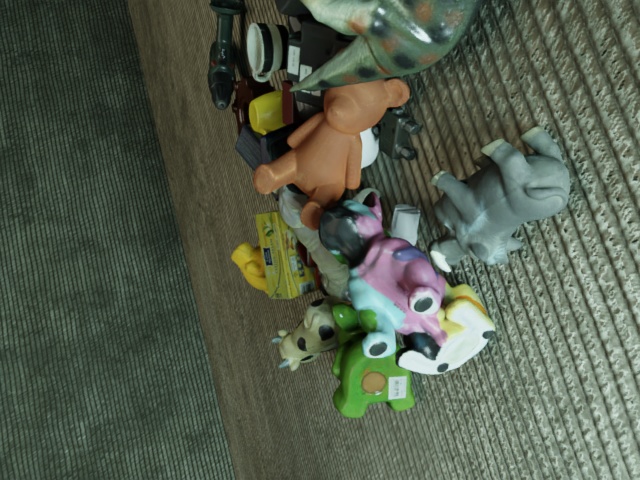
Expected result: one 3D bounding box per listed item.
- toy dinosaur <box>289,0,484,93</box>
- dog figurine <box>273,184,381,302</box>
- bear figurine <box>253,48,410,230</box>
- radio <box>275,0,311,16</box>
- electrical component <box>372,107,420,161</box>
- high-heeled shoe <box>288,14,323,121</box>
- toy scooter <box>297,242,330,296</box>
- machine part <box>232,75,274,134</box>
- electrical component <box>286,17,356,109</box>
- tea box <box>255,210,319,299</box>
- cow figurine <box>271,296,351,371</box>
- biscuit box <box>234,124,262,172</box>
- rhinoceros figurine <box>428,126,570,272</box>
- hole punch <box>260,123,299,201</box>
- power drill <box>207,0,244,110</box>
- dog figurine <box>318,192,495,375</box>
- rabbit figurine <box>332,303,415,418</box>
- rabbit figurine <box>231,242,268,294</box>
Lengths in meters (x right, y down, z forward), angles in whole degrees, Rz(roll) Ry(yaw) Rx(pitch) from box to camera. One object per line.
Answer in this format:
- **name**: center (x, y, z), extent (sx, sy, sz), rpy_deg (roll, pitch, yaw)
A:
- **toy dinosaur**: center (0.088, -0.234, 0.504), extent (0.192, 0.131, 0.404), rpy_deg (43, 153, 8)
- **dog figurine**: center (-0.002, 0.000, 0.835), extent (0.172, 0.121, 0.190), rpy_deg (31, 134, 22)
- **bear figurine**: center (0.016, -0.129, 0.681), extent (0.120, 0.132, 0.195), rpy_deg (39, 134, 6)
- **radio**: center (-0.003, -0.412, 0.679), extent (0.073, 0.131, 0.229), rpy_deg (-168, 69, -66)
- **electrical component**: center (0.098, -0.143, 0.709), extent (0.094, 0.021, 0.063), rpy_deg (-129, 35, -50)
- **high-heeled shoe**: center (-0.019, -0.308, 0.834), extent (0.145, 0.086, 0.248), rpy_deg (-163, 61, -68)
- **toy scooter**: center (-0.001, -0.002, 0.954), extent (0.135, 0.075, 0.183), rpy_deg (-127, 31, -60)
- **machine part**: center (-0.144, -0.275, 1.190), extent (0.179, 0.056, 0.179), rpy_deg (168, 90, -67)
- **electrical component**: center (0.017, -0.239, 0.732), extent (0.134, 0.058, 0.114), rpy_deg (23, 127, 18)
- **tea box**: center (-0.058, 0.023, 1.049), extent (0.068, 0.098, 0.169), rpy_deg (-7, 93, 47)
- **cow figurine**: center (-0.013, 0.176, 0.993), extent (0.194, 0.127, 0.085), rpy_deg (116, 140, -53)
- **biscuit box**: center (-0.079, -0.136, 1.017), extent (0.203, 0.059, 0.062), rpy_deg (50, 132, 24)
- **rhinoceros figurine**: center (0.170, -0.031, 0.536), extent (0.112, 0.073, 0.190), rpy_deg (62, 152, 10)
- **hole punch**: center (-0.042, -0.128, 0.891), extent (0.092, 0.142, 0.115), rpy_deg (23, 122, 16)
- **power drill**: center (-0.217, -0.436, 1.225), extent (0.232, 0.086, 0.207), rpy_deg (-101, 13, -47)
- **dog figurine**: center (0.089, 0.038, 0.647), extent (0.108, 0.191, 0.219), rpy_deg (-51, 36, 23)
- **rabbit figurine**: center (0.061, 0.166, 0.831), extent (0.170, 0.121, 0.158), rpy_deg (-121, 19, -71)
- **rabbit figurine**: center (-0.096, 0.047, 1.162), extent (0.173, 0.122, 0.162), rpy_deg (-38, 67, 45)
